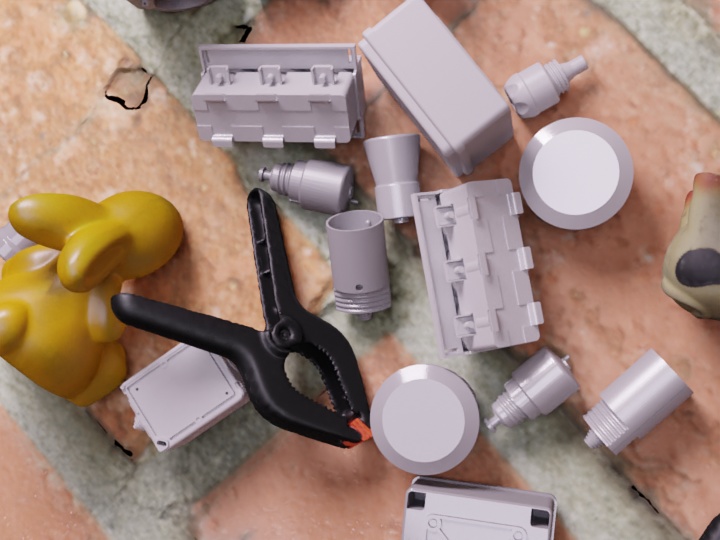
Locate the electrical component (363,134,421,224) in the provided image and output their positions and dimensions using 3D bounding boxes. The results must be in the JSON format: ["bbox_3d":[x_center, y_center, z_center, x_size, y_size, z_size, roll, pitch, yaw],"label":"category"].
[{"bbox_3d":[0.028,-0.068,0.818,0.044,0.044,0.065,-7,92,11],"label":"electrical component"}]

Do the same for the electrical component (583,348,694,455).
[{"bbox_3d":[0.195,0.099,0.776,0.081,0.043,0.043,-43,81,7],"label":"electrical component"}]

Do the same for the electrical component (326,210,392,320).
[{"bbox_3d":[0.000,0.000,0.815,0.043,0.043,0.081,-1,114,12],"label":"electrical component"}]

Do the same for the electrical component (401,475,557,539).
[{"bbox_3d":[0.084,0.214,0.789,0.109,0.056,0.108,6,90,12],"label":"electrical component"}]

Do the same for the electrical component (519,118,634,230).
[{"bbox_3d":[0.158,-0.068,0.786,0.080,0.051,0.080,0,88,12],"label":"electrical component"}]

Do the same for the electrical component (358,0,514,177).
[{"bbox_3d":[0.058,-0.130,0.780,0.056,0.109,0.108,-38,81,5],"label":"electrical component"}]

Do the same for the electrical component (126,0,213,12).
[{"bbox_3d":[-0.157,-0.247,0.806,0.089,0.150,0.061,-11,85,11],"label":"electrical component"}]

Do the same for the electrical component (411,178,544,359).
[{"bbox_3d":[0.089,-0.002,0.785,0.079,0.063,0.121,-8,85,-29],"label":"electrical component"}]

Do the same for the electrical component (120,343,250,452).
[{"bbox_3d":[-0.134,0.095,0.835,0.096,0.061,0.061,-34,82,9],"label":"electrical component"}]

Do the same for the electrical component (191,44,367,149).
[{"bbox_3d":[-0.062,-0.129,0.821,0.121,0.063,0.078,2,129,12],"label":"electrical component"}]

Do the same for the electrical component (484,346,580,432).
[{"bbox_3d":[0.125,0.091,0.792,0.078,0.040,0.040,-40,81,8],"label":"electrical component"}]

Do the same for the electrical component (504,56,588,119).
[{"bbox_3d":[0.140,-0.140,0.801,0.061,0.035,0.035,-29,83,7],"label":"electrical component"}]

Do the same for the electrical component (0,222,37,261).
[{"bbox_3d":[-0.273,-0.028,0.880,0.046,0.040,0.040,-45,80,2],"label":"electrical component"}]

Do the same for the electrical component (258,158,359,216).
[{"bbox_3d":[-0.040,-0.067,0.832,0.078,0.040,0.040,12,91,11],"label":"electrical component"}]

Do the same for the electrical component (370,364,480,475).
[{"bbox_3d":[0.051,0.109,0.801,0.080,0.051,0.080,0,88,12],"label":"electrical component"}]
